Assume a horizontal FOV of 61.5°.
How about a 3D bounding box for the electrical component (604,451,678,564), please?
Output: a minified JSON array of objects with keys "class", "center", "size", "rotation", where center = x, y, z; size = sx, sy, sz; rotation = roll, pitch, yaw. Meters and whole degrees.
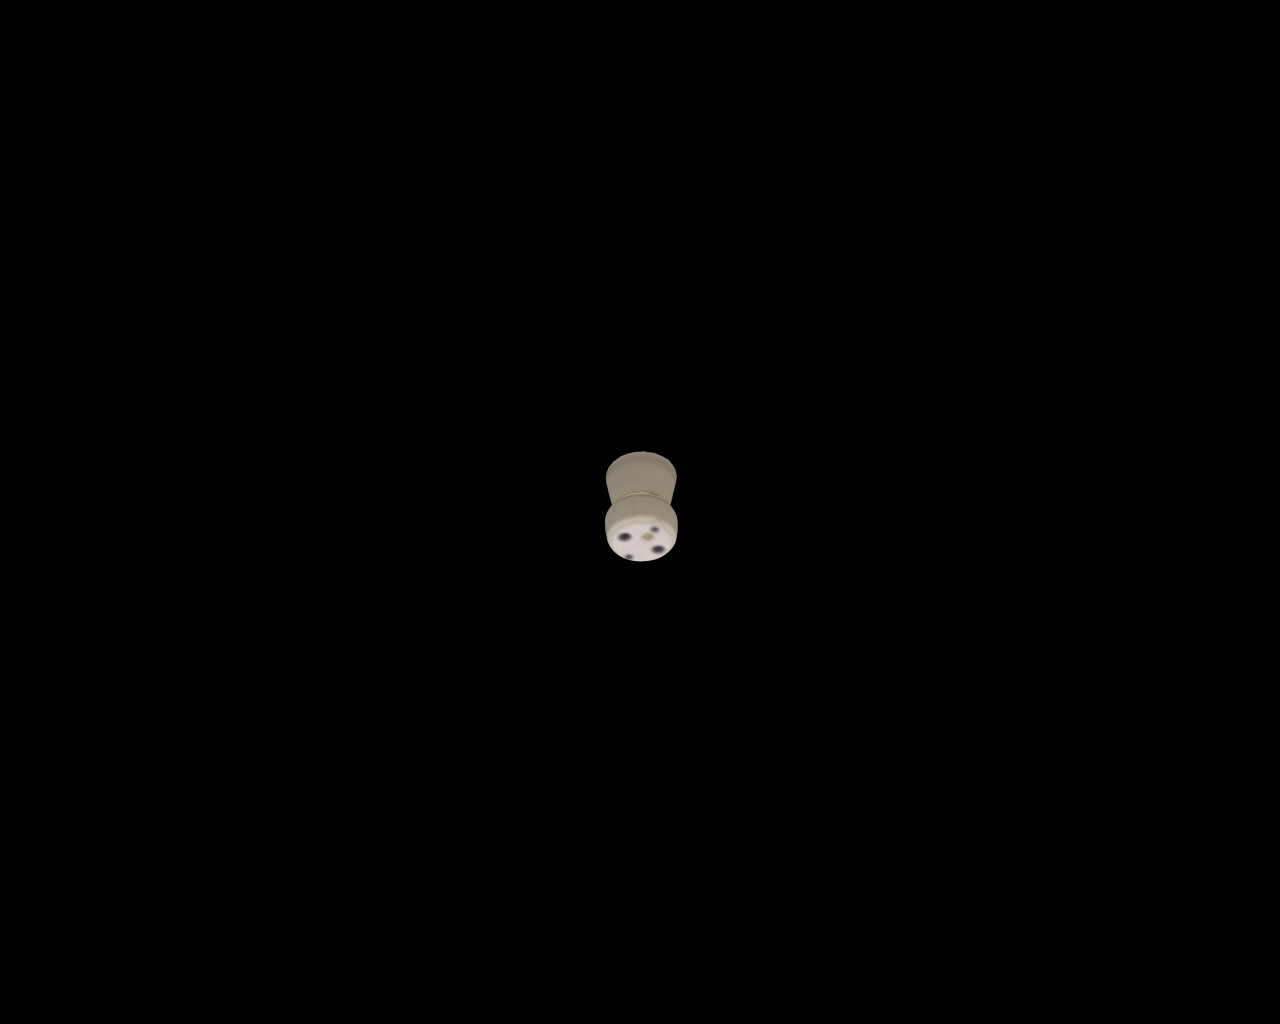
[{"class":"electrical component","center":[0.001,-0.003,0.650],"size":[0.045,0.055,0.044],"rotation":[0,-40,0]}]
